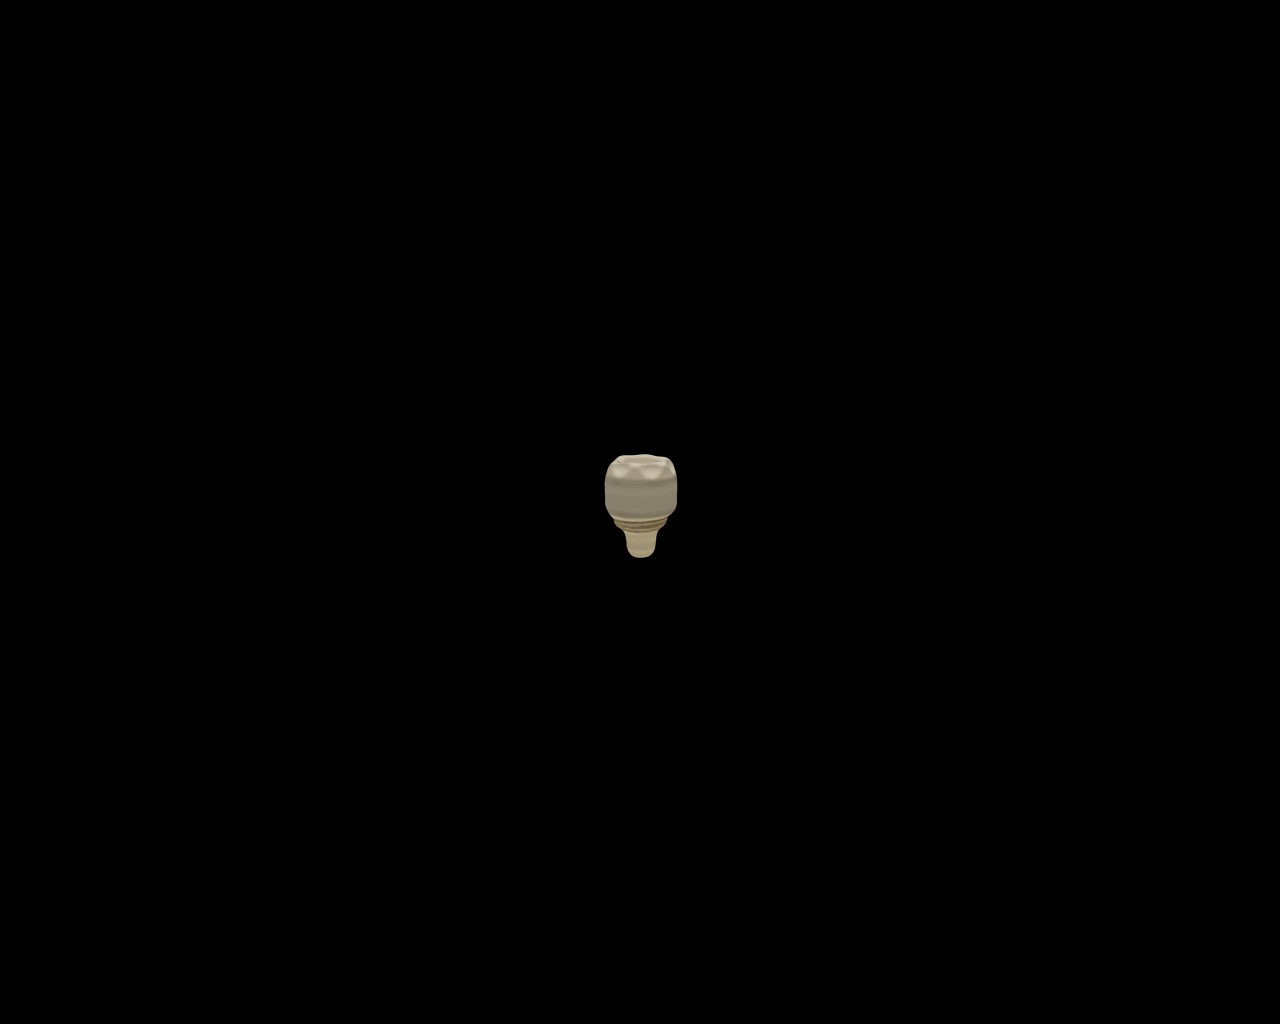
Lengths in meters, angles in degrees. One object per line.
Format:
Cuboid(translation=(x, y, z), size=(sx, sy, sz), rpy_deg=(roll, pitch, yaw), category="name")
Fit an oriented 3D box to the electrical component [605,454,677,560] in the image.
Cuboid(translation=(0.001, -0.003, 0.650), size=(0.043, 0.062, 0.043), rpy_deg=(0, 14, 0), category="electrical component")
